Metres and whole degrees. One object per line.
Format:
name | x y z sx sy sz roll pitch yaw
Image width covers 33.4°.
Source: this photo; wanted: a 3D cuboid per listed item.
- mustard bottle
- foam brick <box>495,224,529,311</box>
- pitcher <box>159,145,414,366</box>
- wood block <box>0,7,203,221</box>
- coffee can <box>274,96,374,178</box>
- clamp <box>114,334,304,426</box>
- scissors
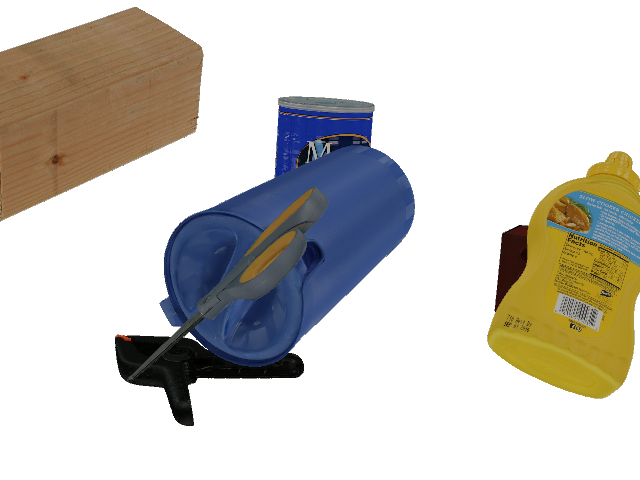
mustard bottle | 0.194 0.012 0.775 0.096 0.191 0.058 24 -28 4
foam brick | 0.195 0.029 0.978 0.053 0.078 0.051 9 15 28
pitcher | -0.022 0.003 0.934 0.149 0.145 0.242 24 31 21
wood block | -0.203 -0.109 0.876 0.090 0.091 0.205 34 44 26
coffee can | 0.002 -0.079 1.143 0.103 0.140 0.103 4 12 -1
clamp | -0.145 0.133 1.085 0.210 0.036 0.164 9 18 34
scissors | -0.067 0.044 0.704 0.016 0.202 0.096 41 12 -13
